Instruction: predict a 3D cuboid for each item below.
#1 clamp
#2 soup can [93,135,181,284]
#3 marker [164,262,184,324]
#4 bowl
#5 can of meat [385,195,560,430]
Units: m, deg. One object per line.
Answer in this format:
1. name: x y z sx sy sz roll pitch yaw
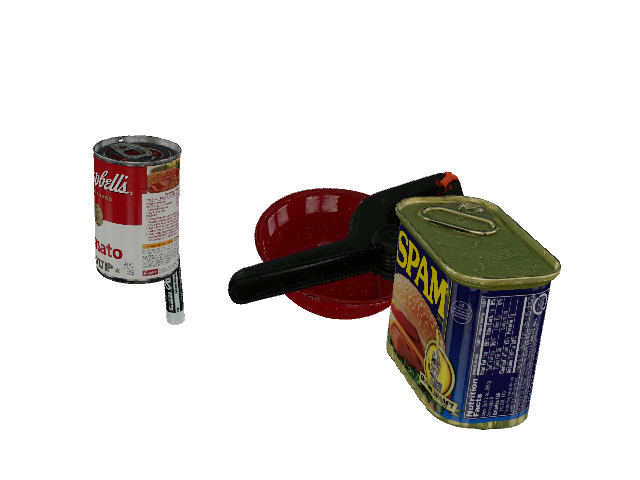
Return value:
1. clamp: 0.059 0.016 0.776 0.165 0.036 0.209 27 45 27
2. soup can: -0.145 -0.025 0.845 0.068 0.102 0.068 3 22 -2
3. marker: -0.154 0.032 1.107 0.020 0.121 0.020 0 28 0
4. bowl: 0.017 0.022 0.981 0.162 0.055 0.162 6 39 -5
5. can of meat: 0.072 0.034 0.537 0.057 0.084 0.102 -3 24 -16
